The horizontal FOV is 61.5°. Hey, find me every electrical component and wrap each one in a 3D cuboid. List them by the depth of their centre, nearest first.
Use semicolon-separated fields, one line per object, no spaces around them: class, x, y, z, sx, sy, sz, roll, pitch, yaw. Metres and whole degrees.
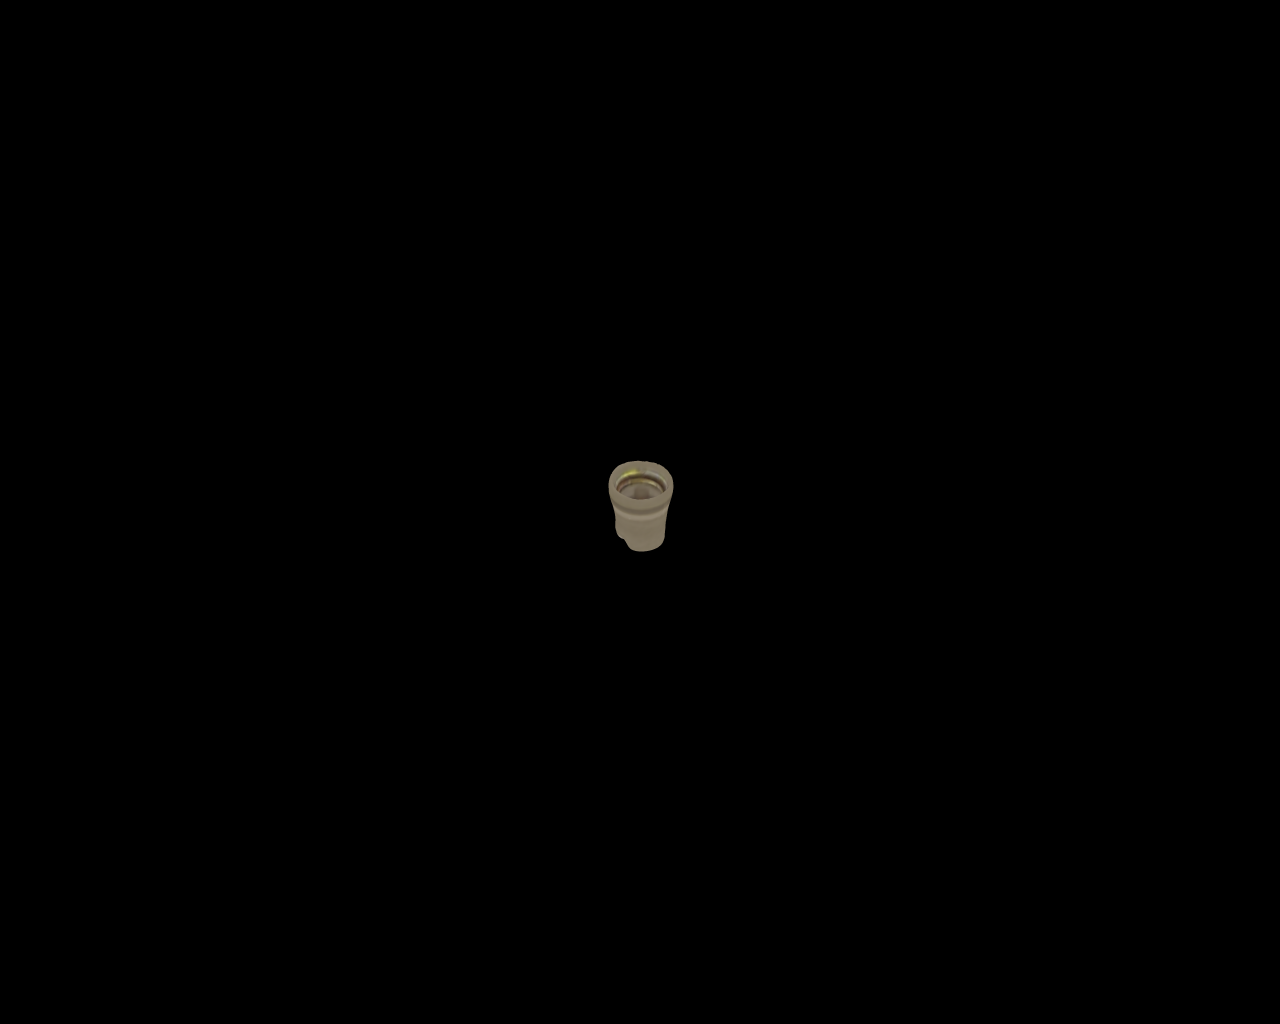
electrical component;0.001;-0.003;0.650;0.040;0.046;0.040;0;40;0
